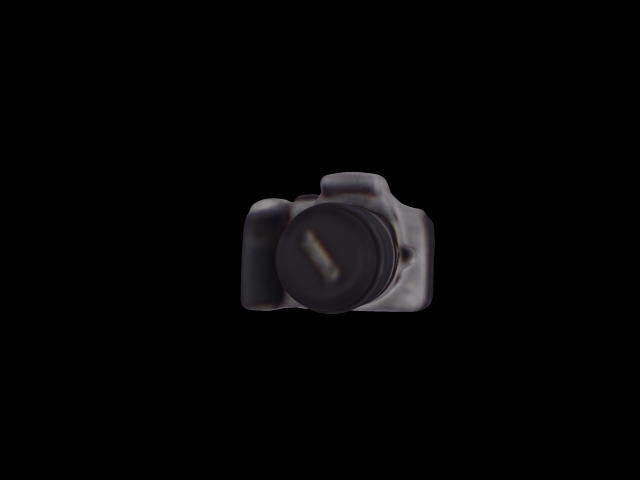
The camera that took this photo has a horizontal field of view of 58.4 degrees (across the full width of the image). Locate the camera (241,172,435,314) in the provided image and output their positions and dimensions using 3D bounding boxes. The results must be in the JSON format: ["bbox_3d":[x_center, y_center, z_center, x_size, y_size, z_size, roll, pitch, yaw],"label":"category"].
[{"bbox_3d":[0.004,0.001,0.400,0.143,0.101,0.137,0,0,16],"label":"camera"}]
